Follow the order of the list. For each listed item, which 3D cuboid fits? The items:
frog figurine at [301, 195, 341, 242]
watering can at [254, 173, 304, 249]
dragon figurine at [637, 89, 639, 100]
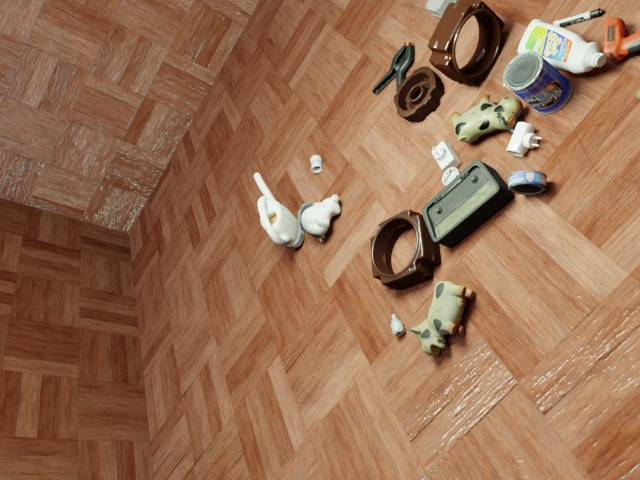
[{"bbox_3d":[0.006,-0.092,1.828,0.140,0.122,0.156,-89,24,-56],"label":"frog figurine"},{"bbox_3d":[-0.164,-0.100,1.971,0.103,0.221,0.356,-32,45,16],"label":"watering can"},{"bbox_3d":[0.820,-0.366,0.924,0.404,0.121,0.248,-53,47,23],"label":"dragon figurine"}]
